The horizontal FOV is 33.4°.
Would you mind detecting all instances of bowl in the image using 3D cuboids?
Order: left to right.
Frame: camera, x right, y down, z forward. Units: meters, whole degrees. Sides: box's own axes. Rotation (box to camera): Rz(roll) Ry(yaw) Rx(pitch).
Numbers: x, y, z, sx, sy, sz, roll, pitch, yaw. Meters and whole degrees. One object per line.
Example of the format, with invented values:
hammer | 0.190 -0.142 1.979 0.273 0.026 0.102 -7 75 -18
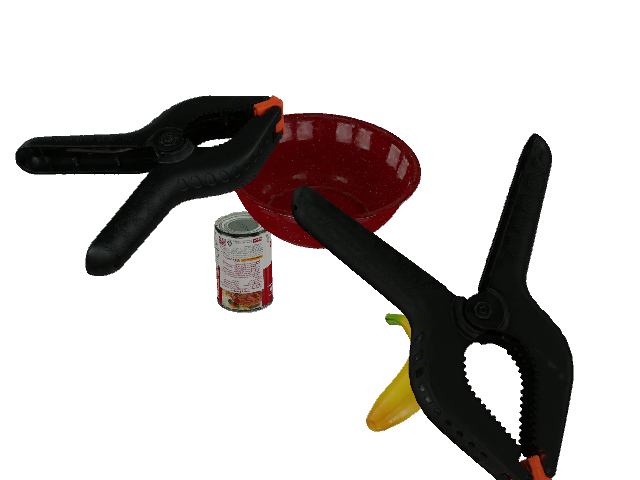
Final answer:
bowl | -0.001 -0.041 0.870 0.162 0.055 0.162 3 36 -2

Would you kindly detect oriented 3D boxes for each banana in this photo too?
banana | 0.088 0.117 1.001 0.070 0.037 0.197 -22 18 18

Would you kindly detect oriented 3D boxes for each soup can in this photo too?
soup can | -0.091 0.025 1.264 0.068 0.102 0.068 0 25 0

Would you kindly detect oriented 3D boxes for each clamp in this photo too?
clamp | -0.105 -0.054 0.679 0.171 0.120 0.039 -32 -29 -28
clamp | 0.077 0.042 0.609 0.164 0.210 0.036 -7 -19 -11
